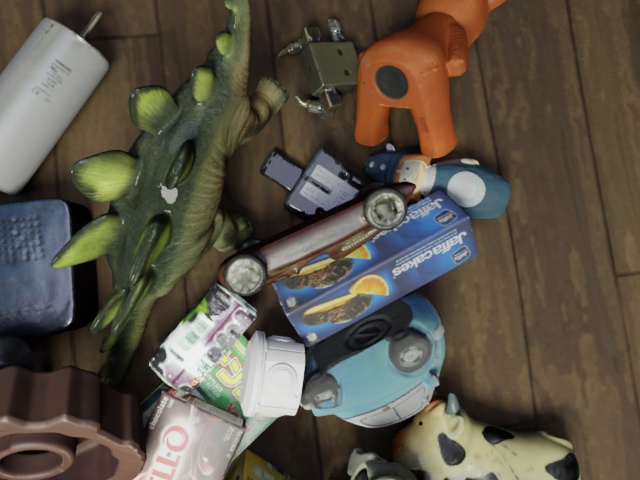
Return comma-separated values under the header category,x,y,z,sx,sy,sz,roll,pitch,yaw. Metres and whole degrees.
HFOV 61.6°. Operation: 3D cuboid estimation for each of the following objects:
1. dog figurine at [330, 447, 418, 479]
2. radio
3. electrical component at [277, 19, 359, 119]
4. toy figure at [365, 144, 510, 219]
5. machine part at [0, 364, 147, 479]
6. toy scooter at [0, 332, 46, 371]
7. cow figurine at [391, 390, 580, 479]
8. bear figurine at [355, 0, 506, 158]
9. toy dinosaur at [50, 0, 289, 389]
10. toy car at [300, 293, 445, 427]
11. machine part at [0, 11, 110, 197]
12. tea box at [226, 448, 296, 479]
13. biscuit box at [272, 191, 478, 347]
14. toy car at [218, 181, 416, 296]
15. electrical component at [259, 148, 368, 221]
category,x,y,z,sx,sy,sz,roll,pitch,yaw
dog figurine,0.102,0.283,0.492,0.191,0.172,0.121,23,55,-2
radio,-0.342,0.039,0.522,0.230,0.073,0.131,-9,86,-5
electrical component,0.003,-0.188,0.594,0.078,0.045,0.102,-22,89,-35
toy figure,0.125,-0.064,0.584,0.154,0.057,0.064,14,69,-2
machine part,-0.240,0.171,0.450,0.179,0.179,0.056,-13,47,-7
toy scooter,-0.314,0.153,0.501,0.184,0.135,0.075,-21,51,9
cow figurine,0.168,0.221,0.544,0.195,0.085,0.127,9,81,-8
bear figurine,0.121,-0.197,0.582,0.120,0.131,0.196,15,47,30
toy dinosaur,-0.141,-0.017,0.484,0.105,0.198,0.470,24,115,10
toy car,0.061,0.133,0.537,0.162,0.109,0.102,-32,105,1
machine part,-0.291,-0.133,0.541,0.079,0.079,0.243,33,82,-1
tea box,-0.047,0.260,0.477,0.098,0.169,0.068,33,82,0
biscuit box,0.056,0.027,0.544,0.203,0.059,0.062,-29,131,-1
toy car,-0.001,-0.002,0.507,0.202,0.089,0.053,-24,96,2
electrical component,-0.006,-0.058,0.576,0.119,0.048,0.075,36,82,-3
